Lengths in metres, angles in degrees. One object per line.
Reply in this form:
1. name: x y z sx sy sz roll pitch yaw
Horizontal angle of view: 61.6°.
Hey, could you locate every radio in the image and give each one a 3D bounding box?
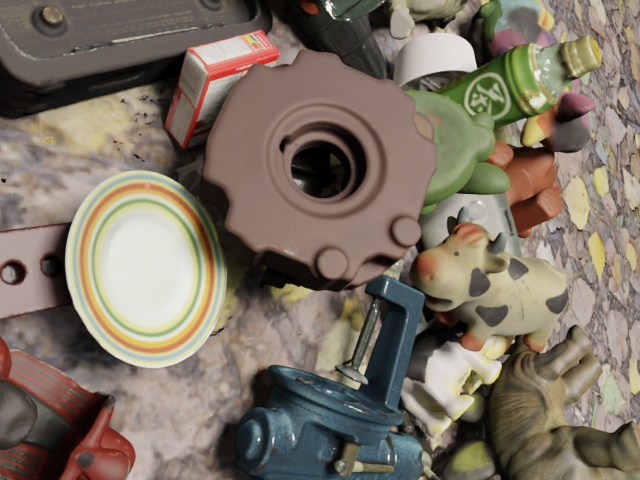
1. radio: -0.149 -0.182 0.389 0.229 0.073 0.131 -31 103 -39

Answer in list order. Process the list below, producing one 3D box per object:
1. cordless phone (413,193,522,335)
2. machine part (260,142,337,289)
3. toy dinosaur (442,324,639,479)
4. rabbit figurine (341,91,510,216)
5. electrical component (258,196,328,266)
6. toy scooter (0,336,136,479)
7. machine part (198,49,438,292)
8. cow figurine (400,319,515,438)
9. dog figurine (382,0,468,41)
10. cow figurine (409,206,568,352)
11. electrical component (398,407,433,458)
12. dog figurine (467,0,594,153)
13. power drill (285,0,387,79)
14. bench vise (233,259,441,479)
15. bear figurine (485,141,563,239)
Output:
1. cordless phone: 0.131 0.014 0.604 0.184 0.089 0.146 -31 110 -25
2. machine part: -0.024 -0.028 0.441 0.084 0.039 0.139 16 72 -34
3. toy dinosaur: 0.235 0.237 0.553 0.105 0.199 0.472 53 22 -22
4. rabbit figurine: 0.097 -0.081 0.527 0.170 0.159 0.121 50 30 -82
5. electrical component: -0.001 -0.002 0.510 0.119 0.048 0.075 17 73 -37
6. toy scooter: -0.169 0.096 0.290 0.183 0.135 0.075 40 62 -28
7. machine part: 0.000 -0.052 0.395 0.179 0.056 0.179 3 76 -11
8. cow figurine: 0.148 0.130 0.603 0.098 0.068 0.167 42 47 17
9. dog figurine: 0.093 -0.319 0.625 0.172 0.121 0.190 51 29 -6
10. cow figurine: 0.173 0.043 0.537 0.195 0.086 0.127 9 114 -30
11. electrical component: 0.094 0.230 0.573 0.063 0.021 0.094 -40 109 -38
12. dog figurine: 0.273 -0.208 0.687 0.191 0.108 0.219 45 32 -24
13. power drill: 0.011 -0.226 0.467 0.231 0.086 0.207 51 10 -18
14. bench vise: 0.044 0.135 0.473 0.223 0.129 0.240 23 82 -25
15. bear figurine: 0.266 -0.080 0.703 0.196 0.132 0.120 -34 78 -33
